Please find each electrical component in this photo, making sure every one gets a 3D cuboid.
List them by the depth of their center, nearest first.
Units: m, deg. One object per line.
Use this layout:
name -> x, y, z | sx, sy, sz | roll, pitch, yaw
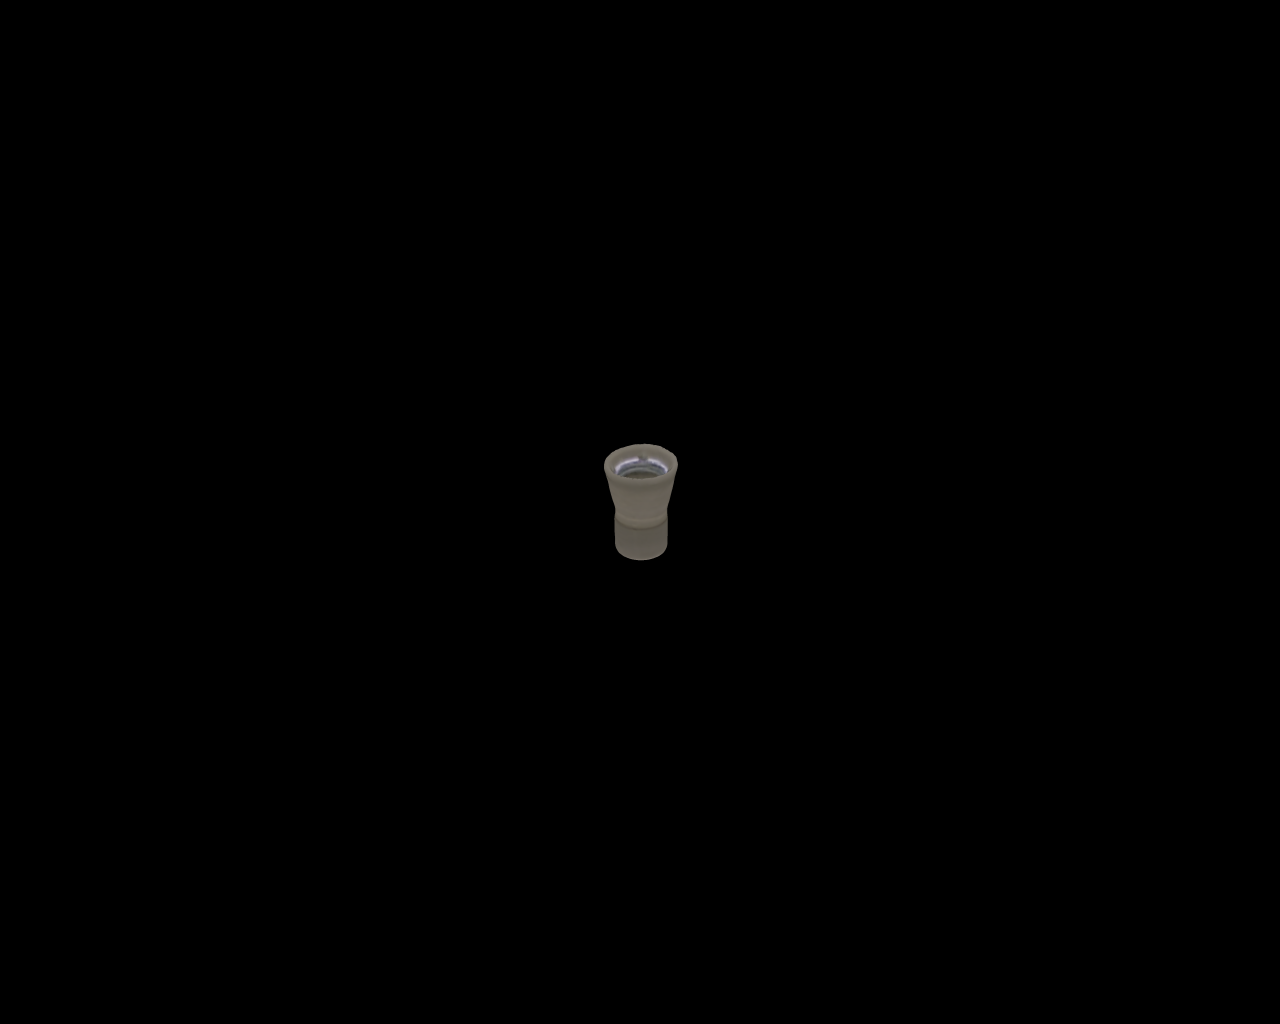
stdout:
electrical component -> 0.001, -0.003, 0.650 | 0.044, 0.065, 0.044 | 0, 31, 0
